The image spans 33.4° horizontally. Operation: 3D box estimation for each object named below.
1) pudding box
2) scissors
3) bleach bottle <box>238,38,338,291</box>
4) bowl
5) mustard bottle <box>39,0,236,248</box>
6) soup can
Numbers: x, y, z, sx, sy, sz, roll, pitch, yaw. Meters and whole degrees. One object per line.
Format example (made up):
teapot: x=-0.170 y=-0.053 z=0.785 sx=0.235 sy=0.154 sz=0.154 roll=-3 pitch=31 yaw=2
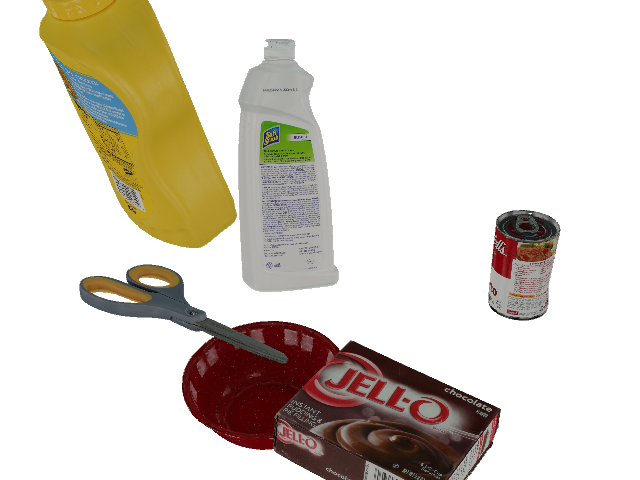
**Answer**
pudding box: x=0.041 y=0.117 z=0.659 sx=0.114 sy=0.039 sz=0.089 roll=24 pitch=39 yaw=23
scissors: x=-0.103 y=0.056 z=0.884 sx=0.202 sy=0.016 sz=0.096 roll=13 pitch=23 yaw=17
bleach bottle: x=-0.033 y=-0.077 z=1.086 sx=0.102 sy=0.251 sz=0.068 roll=-5 pitch=15 yaw=-20
bowl: x=-0.052 y=0.151 z=1.044 sx=0.162 sy=0.055 sz=0.162 roll=-3 pitch=37 yaw=2
mustard bottle: x=-0.110 y=-0.085 z=0.602 sx=0.058 sy=0.191 sz=0.096 roll=-38 pitch=49 yaw=-19
soup can: x=0.220 y=0.027 z=1.160 sx=0.068 sy=0.102 sz=0.068 roll=1 pitch=30 yaw=-1
